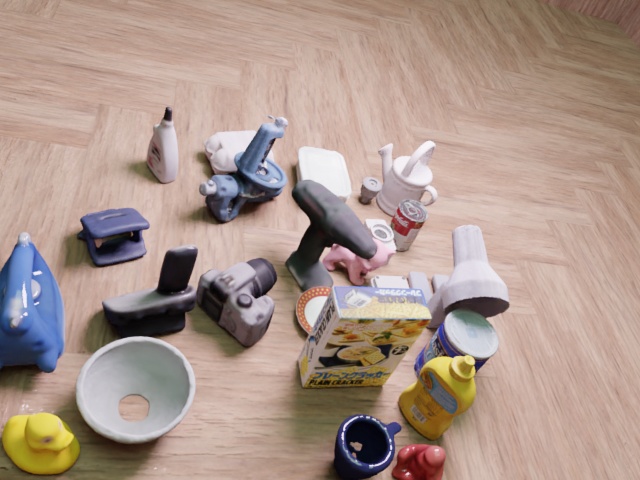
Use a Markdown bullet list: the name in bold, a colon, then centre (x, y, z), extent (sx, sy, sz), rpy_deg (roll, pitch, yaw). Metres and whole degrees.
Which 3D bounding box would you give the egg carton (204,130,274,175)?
- **egg carton**: centre (-0.184, -0.196, 1.307), extent (0.151, 0.069, 0.107), rpy_deg (-10, 53, -31)

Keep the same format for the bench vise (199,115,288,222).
- **bench vise**: centre (-0.137, -0.140, 1.164), extent (0.121, 0.219, 0.208), rpy_deg (33, 44, 11)

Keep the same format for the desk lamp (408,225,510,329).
- **desk lamp**: centre (0.266, 0.087, 1.119), extent (0.118, 0.213, 0.203), rpy_deg (8, 46, -16)

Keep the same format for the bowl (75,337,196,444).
- **bowl**: centre (-0.273, 0.232, 0.851), extent (0.168, 0.074, 0.167), rpy_deg (12, 45, -12)

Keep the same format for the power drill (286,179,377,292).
- **power drill**: centre (0.010, 0.004, 1.095), extent (0.076, 0.208, 0.229), rpy_deg (-15, 55, -33)

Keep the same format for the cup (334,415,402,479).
- **cup**: centre (0.068, 0.327, 0.890), extent (0.118, 0.095, 0.091), rpy_deg (-17, 56, -34)

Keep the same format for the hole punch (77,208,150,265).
- **hole punch**: centre (-0.376, -0.021, 1.041), extent (0.109, 0.091, 0.101), rpy_deg (-15, 55, -33)

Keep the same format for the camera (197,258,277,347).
- **camera**: centre (-0.128, 0.091, 1.030), extent (0.143, 0.101, 0.137), rpy_deg (40, 46, 16)

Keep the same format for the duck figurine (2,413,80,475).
- **duck figurine**: centre (-0.376, 0.262, 0.771), extent (0.104, 0.086, 0.077), rpy_deg (26, 43, 2)

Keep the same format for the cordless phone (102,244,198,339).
- **cordless phone**: centre (-0.270, 0.072, 0.927), extent (0.148, 0.185, 0.094), rpy_deg (-15, 55, -33)

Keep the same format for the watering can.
- **watering can**: centre (0.205, -0.155, 1.342), extent (0.173, 0.194, 0.101), rpy_deg (27, 44, 3)

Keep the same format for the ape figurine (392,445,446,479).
- **ape figurine**: centre (0.167, 0.354, 0.908), extent (0.076, 0.092, 0.077), rpy_deg (-12, 54, -31)

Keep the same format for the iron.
- **iron**: centre (-0.456, 0.074, 0.878), extent (0.119, 0.141, 0.258), rpy_deg (-1, 49, -23)

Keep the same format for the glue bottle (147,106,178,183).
- **glue bottle**: centre (-0.320, -0.203, 1.180), extent (0.037, 0.173, 0.078), rpy_deg (-28, 63, -39)

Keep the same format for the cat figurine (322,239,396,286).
- **cat figurine**: centre (0.083, 0.027, 1.169), extent (0.127, 0.117, 0.067), rpy_deg (27, 44, 4)
